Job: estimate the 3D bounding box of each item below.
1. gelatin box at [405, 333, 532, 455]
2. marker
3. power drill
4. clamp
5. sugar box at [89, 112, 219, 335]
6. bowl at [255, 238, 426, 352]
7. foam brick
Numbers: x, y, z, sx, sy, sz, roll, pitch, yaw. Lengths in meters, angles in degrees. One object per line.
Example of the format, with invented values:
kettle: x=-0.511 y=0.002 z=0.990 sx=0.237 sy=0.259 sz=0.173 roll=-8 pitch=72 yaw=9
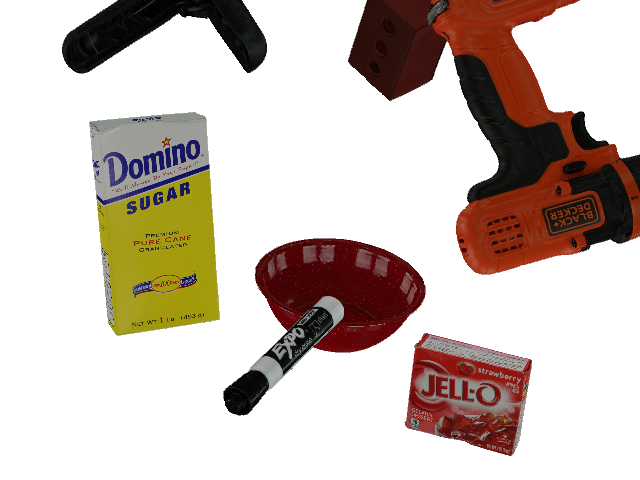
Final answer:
gelatin box: x=0.113 y=0.119 z=0.826 sx=0.089 sy=0.073 sz=0.030 roll=13 pitch=23 yaw=19
marker: x=-0.021 y=0.067 z=0.634 sx=0.020 sy=0.020 sz=0.120 roll=0 pitch=24 yaw=31
power drill: x=0.157 y=-0.086 z=0.673 sx=0.184 sy=0.187 sz=0.057 roll=-16 pitch=-1 yaw=-5
clamp: x=-0.070 y=-0.152 z=0.653 sx=0.120 sy=0.171 sz=0.039 roll=12 pitch=-41 yaw=14
sugar box: x=-0.138 y=-0.015 z=0.895 sx=0.093 sy=0.176 sz=0.048 roll=-8 pitch=17 yaw=-20
bowl: x=0.017 y=0.059 z=1.015 sx=0.162 sy=0.055 sz=0.162 roll=5 pitch=28 yaw=-3
foam brick: x=0.063 y=-0.158 z=0.824 sx=0.051 sy=0.053 sz=0.078 roll=-32 pitch=-24 yaw=-31
